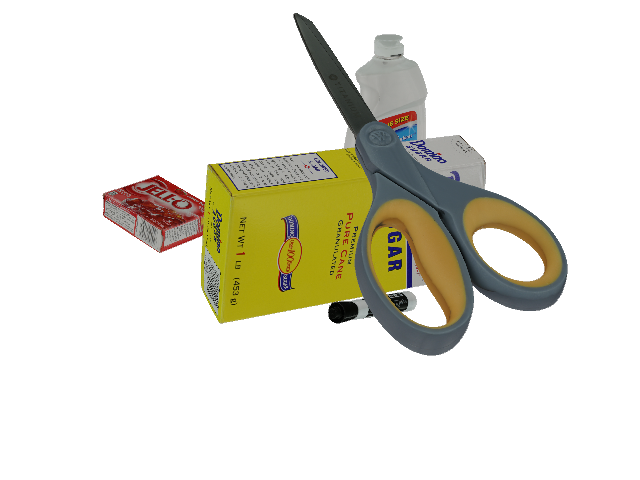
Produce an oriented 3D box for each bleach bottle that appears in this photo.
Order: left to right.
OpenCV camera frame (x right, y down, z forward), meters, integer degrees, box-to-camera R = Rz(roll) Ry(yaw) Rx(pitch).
[{"bbox_3d":[0.064,-0.097,1.161,0.102,0.251,0.068,-4,25,-7],"label":"bleach bottle"}]

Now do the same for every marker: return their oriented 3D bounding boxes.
[{"bbox_3d":[0.047,0.059,0.957,0.020,0.020,0.120,0,3,38],"label":"marker"}]

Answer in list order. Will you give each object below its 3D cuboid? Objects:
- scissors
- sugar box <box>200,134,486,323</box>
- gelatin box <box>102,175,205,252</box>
[{"bbox_3d":[0.045,-0.036,0.469,0.096,0.202,0.016,0,-41,-11],"label":"scissors"},{"bbox_3d":[0.015,-0.009,0.664,0.176,0.093,0.048,-8,37,-23],"label":"sugar box"},{"bbox_3d":[-0.159,-0.028,1.054,0.089,0.030,0.073,30,35,31],"label":"gelatin box"}]
